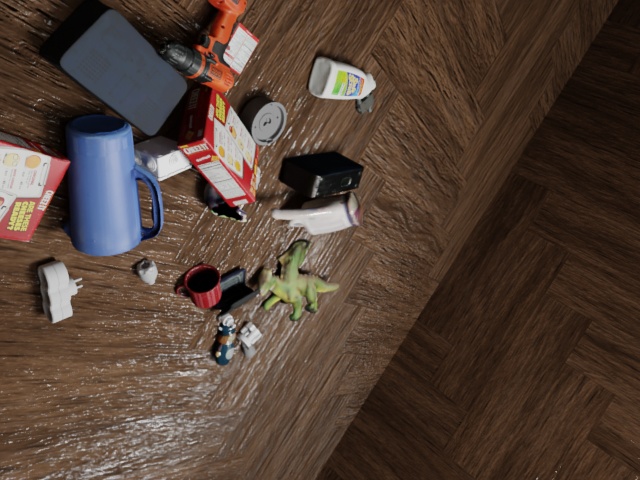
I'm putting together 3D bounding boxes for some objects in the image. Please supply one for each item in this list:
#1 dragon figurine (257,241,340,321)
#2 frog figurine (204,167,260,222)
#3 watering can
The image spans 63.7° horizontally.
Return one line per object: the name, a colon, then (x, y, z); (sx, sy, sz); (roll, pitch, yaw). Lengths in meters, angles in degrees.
dragon figurine: (-0.061, 0.117, 1.680); (0.414, 0.123, 0.238); (-21, 126, -47)
frog figurine: (-0.211, -0.136, 1.249); (0.135, 0.122, 0.163); (50, 40, -50)
watering can: (0.004, -0.074, 1.468); (0.347, 0.223, 0.104); (9, 69, -75)
